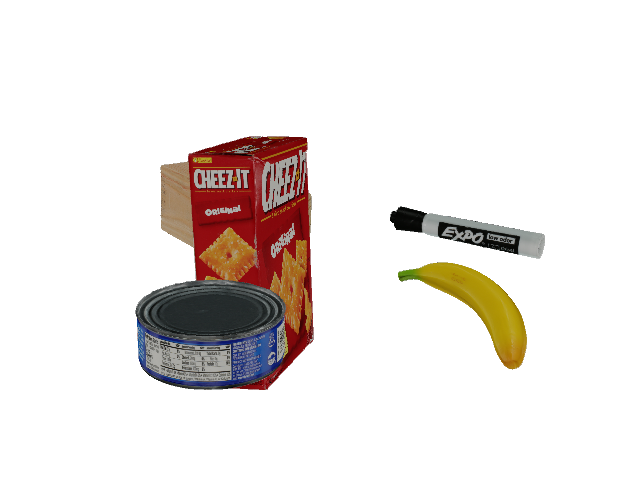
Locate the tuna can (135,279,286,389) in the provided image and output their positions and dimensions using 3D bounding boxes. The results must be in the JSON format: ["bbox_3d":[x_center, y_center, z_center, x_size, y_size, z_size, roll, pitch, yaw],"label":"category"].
[{"bbox_3d":[-0.063,0.053,0.615,0.086,0.034,0.086,1,19,0],"label":"tuna can"}]

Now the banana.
[{"bbox_3d":[0.164,0.069,1.117,0.069,0.037,0.198,-35,38,-13],"label":"banana"}]

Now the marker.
[{"bbox_3d":[0.110,-0.007,0.815,0.121,0.020,0.020,12,5,25],"label":"marker"}]

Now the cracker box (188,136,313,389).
[{"bbox_3d":[-0.059,0.015,1.010,0.072,0.214,0.164,1,11,15],"label":"cracker box"}]

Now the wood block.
[{"bbox_3d":[-0.106,-0.033,1.290,0.090,0.090,0.206,-10,21,-34],"label":"wood block"}]
